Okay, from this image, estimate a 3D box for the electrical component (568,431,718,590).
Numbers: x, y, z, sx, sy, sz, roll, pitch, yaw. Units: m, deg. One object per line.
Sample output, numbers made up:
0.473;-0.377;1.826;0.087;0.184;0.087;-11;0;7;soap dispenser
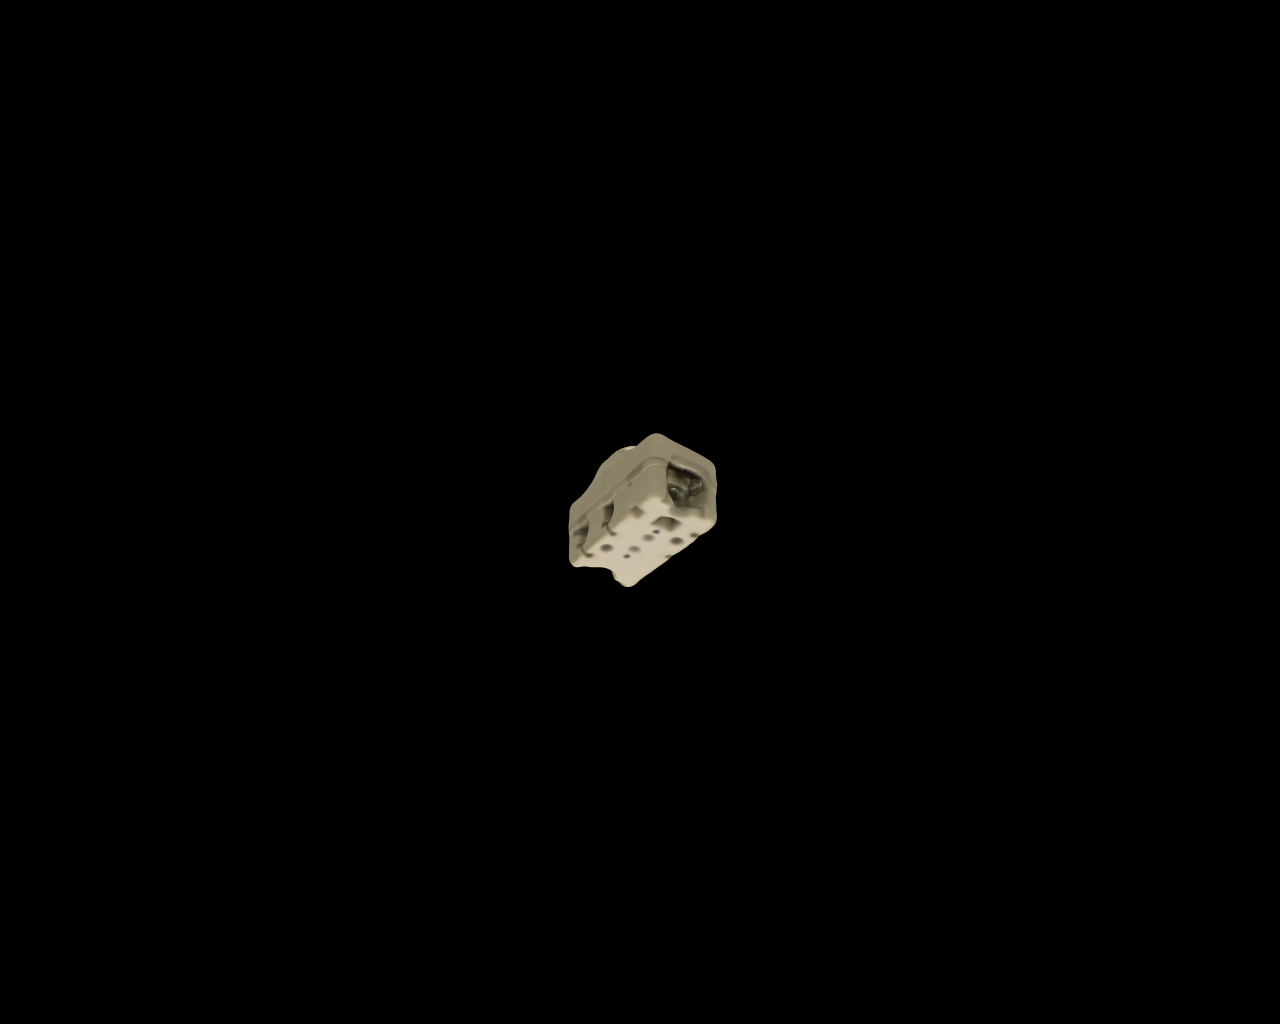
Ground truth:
0.001;-0.003;0.650;0.050;0.056;0.089;25;-44;-28;electrical component
